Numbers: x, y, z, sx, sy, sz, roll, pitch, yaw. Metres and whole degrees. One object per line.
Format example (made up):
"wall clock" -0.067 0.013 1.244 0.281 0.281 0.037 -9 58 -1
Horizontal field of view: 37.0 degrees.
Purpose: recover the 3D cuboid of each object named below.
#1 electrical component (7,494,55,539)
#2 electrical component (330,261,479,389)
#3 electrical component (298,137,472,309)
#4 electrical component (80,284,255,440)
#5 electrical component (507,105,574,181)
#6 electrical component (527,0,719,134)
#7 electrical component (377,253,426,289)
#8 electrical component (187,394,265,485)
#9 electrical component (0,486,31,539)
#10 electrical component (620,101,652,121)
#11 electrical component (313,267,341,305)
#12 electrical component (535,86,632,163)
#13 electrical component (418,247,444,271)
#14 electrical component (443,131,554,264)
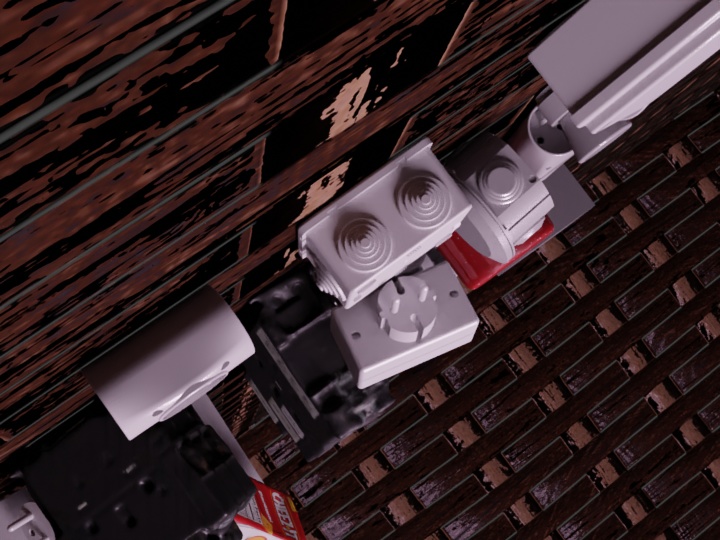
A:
"electrical component" -0.202 0.164 0.728 0.043 0.077 0.079 -40 173 35
"electrical component" 0.028 0.028 0.672 0.083 0.047 0.075 -22 160 -11
"electrical component" 0.013 -0.023 0.621 0.100 0.048 0.099 -36 175 -7
"electrical component" -0.099 0.051 0.562 0.077 0.044 0.079 -35 175 -15
"electrical component" 0.152 -0.106 0.820 0.079 0.043 0.077 -36 175 -12
"electrical component" 0.159 -0.131 0.563 0.109 0.056 0.109 -40 174 35
"electrical component" 0.012 -0.010 0.711 0.055 0.055 0.047 -33 170 -36
"electrical component" -0.148 0.187 1.041 0.063 0.121 0.078 -32 174 -21
"electrical component" -0.253 0.198 0.765 0.099 0.064 0.099 -36 175 -4
"electrical component" 0.171 -0.130 0.683 0.047 0.055 0.055 -37 176 -36
"electrical component" 0.000 0.000 0.768 0.055 0.048 0.066 -27 173 -16
"electrical component" 0.154 -0.109 0.747 0.045 0.055 0.045 -36 175 -4
"electrical component" 0.057 -0.007 1.022 0.057 0.058 0.078 -35 176 -45
"electrical component" 0.084 -0.048 0.709 0.051 0.080 0.080 -41 175 -6
